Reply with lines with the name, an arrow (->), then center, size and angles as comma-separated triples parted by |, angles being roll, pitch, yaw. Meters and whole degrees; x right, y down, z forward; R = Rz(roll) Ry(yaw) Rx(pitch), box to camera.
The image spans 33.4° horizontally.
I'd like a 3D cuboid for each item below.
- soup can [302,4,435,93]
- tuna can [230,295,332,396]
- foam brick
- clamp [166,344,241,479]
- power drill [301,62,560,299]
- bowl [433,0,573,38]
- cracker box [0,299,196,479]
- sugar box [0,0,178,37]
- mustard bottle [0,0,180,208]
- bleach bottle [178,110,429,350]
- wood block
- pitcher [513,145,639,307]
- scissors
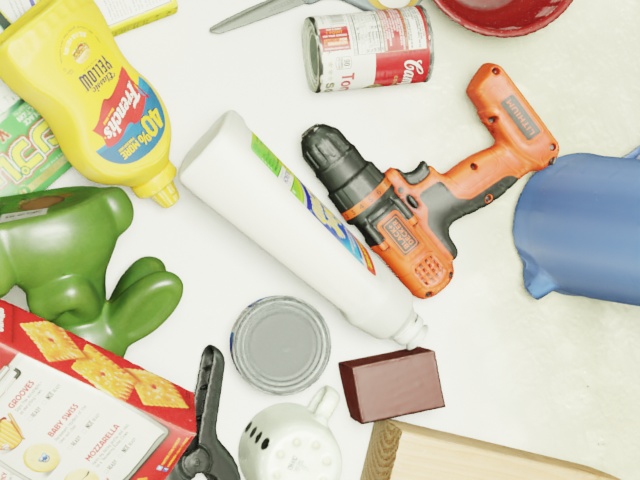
soup can -> 0.041, -0.166, 0.926 | 0.102, 0.068, 0.068 | -7, 90, -10
tuna can -> -0.035, 0.090, 0.922 | 0.086, 0.034, 0.086 | 0, 89, -11
foam brick -> 0.062, 0.126, 0.930 | 0.078, 0.053, 0.051 | -10, 91, -10
clamp -> -0.106, 0.176, 0.902 | 0.120, 0.039, 0.171 | -30, 103, -23
power drill -> 0.099, -0.069, 0.936 | 0.187, 0.057, 0.184 | -40, 100, -2
bowl -> 0.154, -0.256, 0.955 | 0.162, 0.055, 0.162 | 0, 88, -10
cracker box -> -0.225, 0.146, 0.799 | 0.213, 0.072, 0.164 | 29, 105, -17
sugar box -> -0.216, -0.204, 0.891 | 0.176, 0.048, 0.093 | -23, 96, -7
mustard bottle -> -0.174, -0.103, 0.861 | 0.191, 0.058, 0.096 | 56, 50, -26
bleach bottle -> -0.006, 0.001, 0.907 | 0.250, 0.102, 0.068 | 42, 102, -14
wood block -> 0.144, 0.223, 0.924 | 0.206, 0.090, 0.091 | 14, 86, -10
pitcher -> 0.272, -0.014, 0.875 | 0.145, 0.243, 0.149 | -2, 95, -13
scissors -> 0.009, -0.208, 0.948 | 0.201, 0.016, 0.096 | -39, 95, -9
